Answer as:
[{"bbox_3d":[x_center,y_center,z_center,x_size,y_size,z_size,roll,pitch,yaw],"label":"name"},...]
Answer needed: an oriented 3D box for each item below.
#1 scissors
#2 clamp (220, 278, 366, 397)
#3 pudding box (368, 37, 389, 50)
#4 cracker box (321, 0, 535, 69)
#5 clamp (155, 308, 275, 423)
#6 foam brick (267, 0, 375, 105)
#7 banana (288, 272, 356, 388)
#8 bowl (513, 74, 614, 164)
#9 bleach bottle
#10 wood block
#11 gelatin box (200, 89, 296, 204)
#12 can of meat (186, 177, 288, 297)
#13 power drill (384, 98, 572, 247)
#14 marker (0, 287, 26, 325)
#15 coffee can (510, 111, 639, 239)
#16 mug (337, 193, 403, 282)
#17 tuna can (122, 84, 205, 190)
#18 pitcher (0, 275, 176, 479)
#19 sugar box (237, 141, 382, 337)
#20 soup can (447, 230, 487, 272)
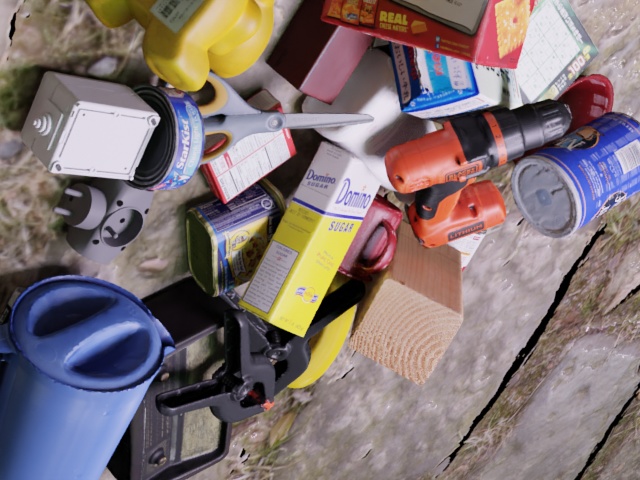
[{"bbox_3d":[-0.051,-0.120,0.931,0.201,0.016,0.096,-18,120,-12],"label":"scissors"},{"bbox_3d":[-0.040,0.108,1.170,0.164,0.036,0.210,-2,137,-10],"label":"clamp"},{"bbox_3d":[0.080,-0.238,0.993,0.089,0.039,0.114,-16,134,-37],"label":"pudding box"},{"bbox_3d":[0.102,-0.258,0.842,0.071,0.164,0.214,-3,111,-49],"label":"cracker box"},{"bbox_3d":[-0.095,0.146,1.055,0.120,0.039,0.171,-42,146,-9],"label":"clamp"},{"bbox_3d":[0.001,-0.172,0.960,0.051,0.053,0.078,14,115,-52],"label":"foam brick"},{"bbox_3d":[0.004,0.107,1.256,0.069,0.037,0.198,1,124,-48],"label":"banana"},{"bbox_3d":[0.281,-0.141,1.292,0.161,0.055,0.162,-28,142,-26],"label":"bowl"},{"bbox_3d":[0.074,-0.096,1.108,0.102,0.068,0.250,-46,148,-2],"label":"bleach bottle"},{"bbox_3d":[0.098,0.062,1.168,0.090,0.091,0.206,-62,-178,19],"label":"wood block"},{"bbox_3d":[-0.071,-0.087,0.988,0.089,0.030,0.073,-35,145,-12],"label":"gelatin box"},{"bbox_3d":[-0.081,-0.001,1.039,0.083,0.057,0.102,-25,140,-26],"label":"can of meat"},{"bbox_3d":[0.156,-0.067,1.076,0.184,0.057,0.187,-17,156,-2],"label":"power drill"},{"bbox_3d":[-0.288,0.095,0.943,0.020,0.020,0.121,15,112,-53],"label":"marker"},{"bbox_3d":[0.308,-0.077,1.242,0.140,0.103,0.103,-28,142,-26],"label":"coffee can"},{"bbox_3d":[0.040,-0.008,1.115,0.093,0.117,0.081,22,103,-37],"label":"mug"},{"bbox_3d":[-0.133,-0.083,0.874,0.033,0.086,0.086,-2,126,-48],"label":"tuna can"},{"bbox_3d":[-0.245,0.158,0.951,0.243,0.149,0.144,-62,178,35],"label":"pitcher"},{"bbox_3d":[-0.007,0.001,1.032,0.176,0.048,0.093,-61,156,-2],"label":"sugar box"},{"bbox_3d":[0.149,0.014,1.293,0.068,0.069,0.102,4,120,-49],"label":"soup can"}]
